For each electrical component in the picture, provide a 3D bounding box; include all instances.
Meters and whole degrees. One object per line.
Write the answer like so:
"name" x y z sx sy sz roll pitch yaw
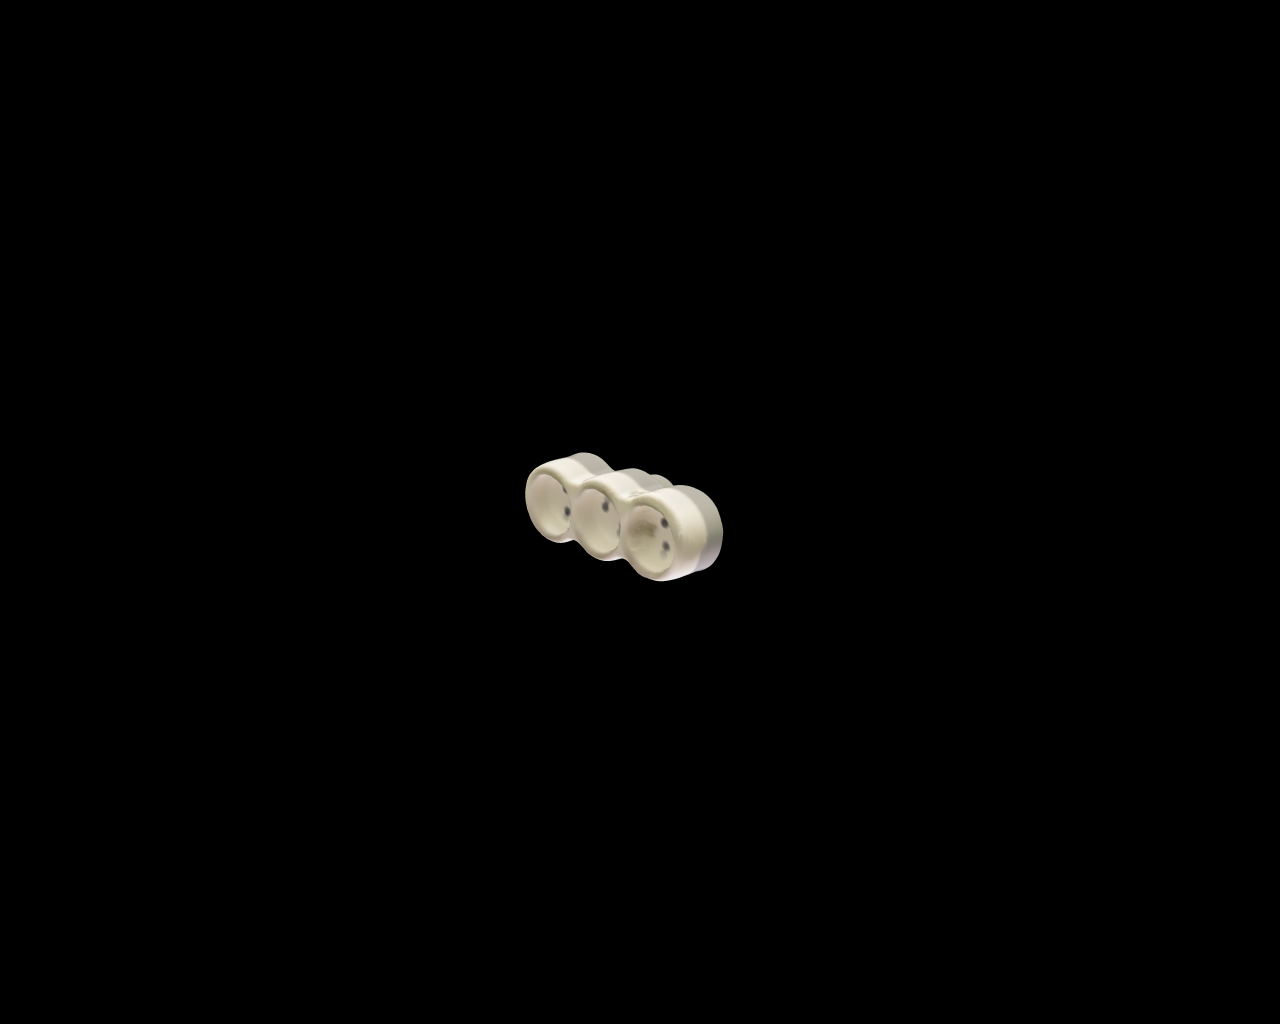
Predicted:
"electrical component" 0.001 -0.003 0.650 0.074 0.052 0.138 -18 26 -41
